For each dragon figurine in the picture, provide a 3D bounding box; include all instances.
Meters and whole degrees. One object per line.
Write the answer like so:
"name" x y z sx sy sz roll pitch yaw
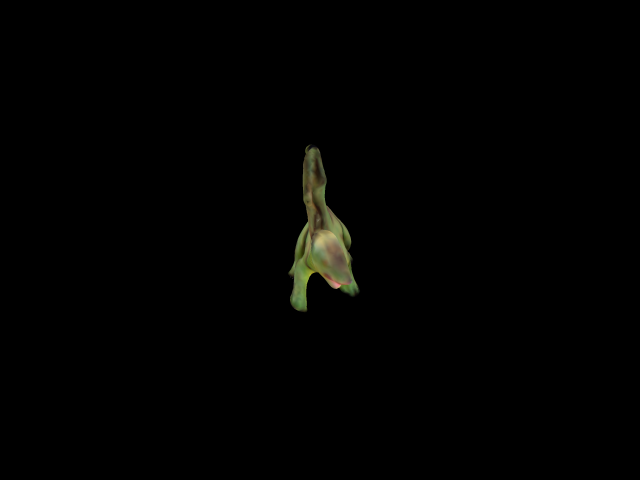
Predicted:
"dragon figurine" 0.003 -0.043 0.850 0.122 0.237 0.420 -3 35 -5
